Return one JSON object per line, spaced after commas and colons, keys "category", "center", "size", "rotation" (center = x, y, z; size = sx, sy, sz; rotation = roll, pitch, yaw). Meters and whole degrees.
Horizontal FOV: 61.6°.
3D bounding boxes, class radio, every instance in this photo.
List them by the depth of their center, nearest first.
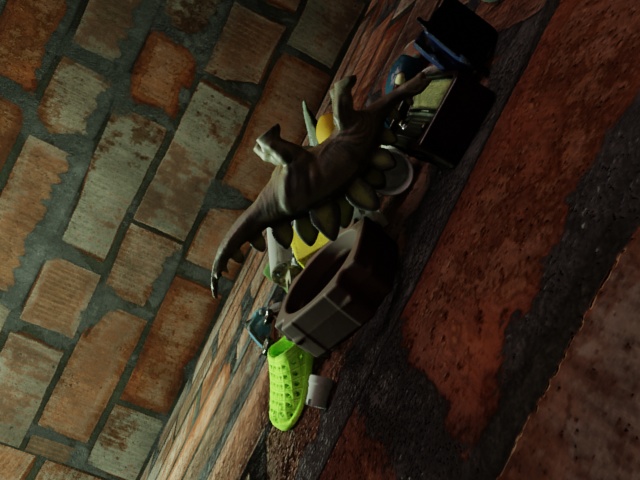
{"category": "radio", "center": [0.183, -0.197, 0.879], "size": [0.131, 0.073, 0.230], "rotation": [-62, 11, 10]}

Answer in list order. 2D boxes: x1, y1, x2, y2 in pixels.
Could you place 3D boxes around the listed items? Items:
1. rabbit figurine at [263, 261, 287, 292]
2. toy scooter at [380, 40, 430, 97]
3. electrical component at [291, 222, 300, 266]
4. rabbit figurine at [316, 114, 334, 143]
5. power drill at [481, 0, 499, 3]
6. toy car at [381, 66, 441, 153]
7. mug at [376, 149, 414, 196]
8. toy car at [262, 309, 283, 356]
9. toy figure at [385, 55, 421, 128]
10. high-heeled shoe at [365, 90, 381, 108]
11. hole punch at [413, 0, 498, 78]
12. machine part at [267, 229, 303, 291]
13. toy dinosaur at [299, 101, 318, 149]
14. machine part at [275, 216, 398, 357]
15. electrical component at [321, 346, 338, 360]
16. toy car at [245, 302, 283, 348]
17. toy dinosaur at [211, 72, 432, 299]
{"category": "rabbit figurine", "center": [-0.041, 0.043, 1.340], "size": [0.170, 0.121, 0.159], "rotation": [-49, 5, 8]}
{"category": "toy scooter", "center": [0.204, -0.379, 1.183], "size": [0.184, 0.075, 0.135], "rotation": [-63, 12, -17]}
{"category": "electrical component", "center": [-0.002, -0.003, 1.149], "size": [0.058, 0.134, 0.114], "rotation": [3, 94, 35]}
{"category": "rabbit figurine", "center": [0.062, -0.205, 1.192], "size": [0.162, 0.173, 0.122], "rotation": [-63, 15, -13]}
{"category": "power drill", "center": [0.337, -0.540, 0.919], "size": [0.207, 0.086, 0.232], "rotation": [-32, 35, 62]}
{"category": "toy car", "center": [0.183, -0.251, 1.039], "size": [0.201, 0.056, 0.073], "rotation": [-63, 12, 10]}
{"category": "mug", "center": [0.116, -0.133, 0.984], "size": [0.080, 0.109, 0.107], "rotation": [-60, 0, 13]}
{"category": "toy car", "center": [-0.076, 0.200, 1.144], "size": [0.202, 0.089, 0.053], "rotation": [-103, 36, -74]}
{"category": "toy figure", "center": [0.138, -0.266, 1.003], "size": [0.058, 0.064, 0.154], "rotation": [30, 102, 35]}
{"category": "high-heeled shoe", "center": [0.141, -0.274, 1.327], "size": [0.249, 0.086, 0.145], "rotation": [-40, -22, 9]}
{"category": "hole punch", "center": [0.211, -0.314, 0.882], "size": [0.116, 0.142, 0.092], "rotation": [-56, 7, -34]}
{"category": "machine part", "center": [-0.079, 0.022, 1.216], "size": [0.079, 0.079, 0.243], "rotation": [-57, 28, 31]}
{"category": "toy dinosaur", "center": [-0.013, -0.166, 1.323], "size": [0.131, 0.192, 0.404], "rotation": [55, 142, 26]}
{"category": "machine part", "center": [0.030, 0.074, 0.863], "size": [0.201, 0.087, 0.201], "rotation": [-42, 13, 30]}
{"category": "electrical component", "center": [0.021, 0.165, 0.962], "size": [0.063, 0.021, 0.094], "rotation": [-53, 16, 42]}
{"category": "toy car", "center": [-0.107, 0.201, 1.294], "size": [0.103, 0.109, 0.162], "rotation": [-39, 4, 8]}
{"category": "toy dinosaur", "center": [-0.017, -0.093, 0.834], "size": [0.471, 0.198, 0.105], "rotation": [-35, 5, 9]}
